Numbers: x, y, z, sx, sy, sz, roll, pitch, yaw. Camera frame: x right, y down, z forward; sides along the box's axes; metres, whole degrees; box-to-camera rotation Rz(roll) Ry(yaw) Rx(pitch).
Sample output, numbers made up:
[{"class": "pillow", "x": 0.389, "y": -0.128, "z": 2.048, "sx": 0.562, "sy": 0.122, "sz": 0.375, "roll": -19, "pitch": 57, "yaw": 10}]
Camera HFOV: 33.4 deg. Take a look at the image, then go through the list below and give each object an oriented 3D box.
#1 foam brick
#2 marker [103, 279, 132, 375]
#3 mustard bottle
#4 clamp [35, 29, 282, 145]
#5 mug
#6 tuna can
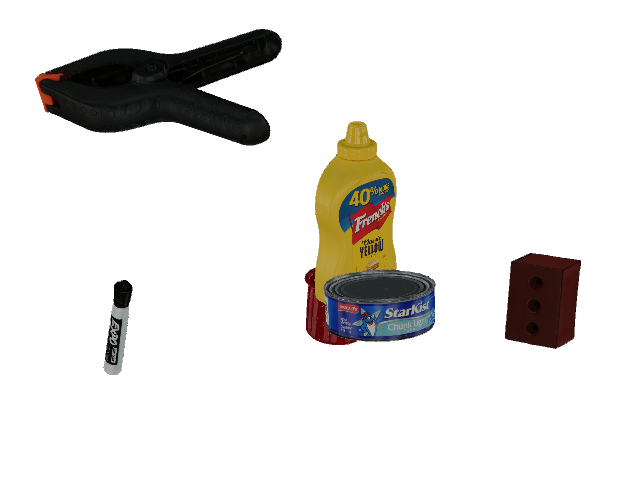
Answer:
[{"class": "foam brick", "x": 0.208, "y": 0.056, "z": 0.998, "sx": 0.053, "sy": 0.078, "sz": 0.051, "roll": 9, "pitch": 15, "yaw": 31}, {"class": "marker", "x": -0.209, "y": 0.090, "z": 1.105, "sx": 0.020, "sy": 0.121, "sz": 0.020, "roll": 10, "pitch": 35, "yaw": -7}, {"class": "mustard bottle", "x": 0.038, "y": -0.030, "z": 1.115, "sx": 0.096, "sy": 0.192, "sz": 0.058, "roll": -18, "pitch": 28, "yaw": -35}, {"class": "clamp", "x": -0.106, "y": -0.111, "z": 0.740, "sx": 0.171, "sy": 0.039, "sz": 0.120, "roll": 6, "pitch": 37, "yaw": 10}, {"class": "mug", "x": 0.032, "y": 0.092, "z": 1.438, "sx": 0.117, "sy": 0.081, "sz": 0.093, "roll": 18, "pitch": 27, "yaw": 30}, {"class": "tuna can", "x": 0.045, "y": 0.049, "z": 0.818, "sx": 0.086, "sy": 0.034, "sz": 0.086, "roll": -3, "pitch": 13, "yaw": 0}]
